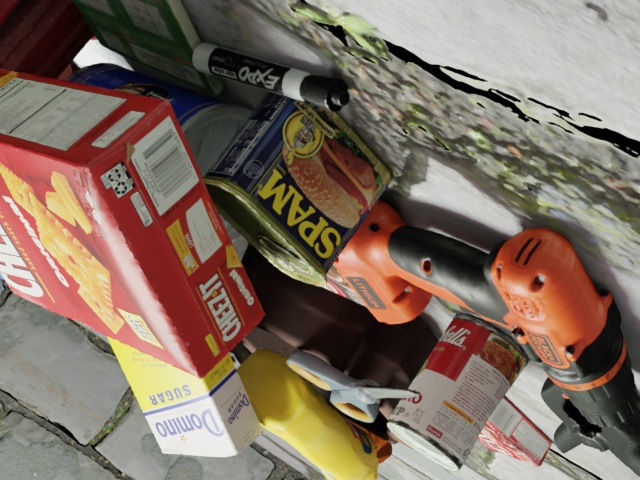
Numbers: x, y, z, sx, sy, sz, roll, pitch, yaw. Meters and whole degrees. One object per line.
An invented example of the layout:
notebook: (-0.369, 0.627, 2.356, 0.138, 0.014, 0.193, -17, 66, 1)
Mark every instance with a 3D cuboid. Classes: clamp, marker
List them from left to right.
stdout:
marker: (-0.030, -0.097, 0.632, 0.121, 0.020, 0.020, 23, 160, 39)
clamp: (0.204, 0.137, 0.800, 0.120, 0.039, 0.171, 9, 147, 46)

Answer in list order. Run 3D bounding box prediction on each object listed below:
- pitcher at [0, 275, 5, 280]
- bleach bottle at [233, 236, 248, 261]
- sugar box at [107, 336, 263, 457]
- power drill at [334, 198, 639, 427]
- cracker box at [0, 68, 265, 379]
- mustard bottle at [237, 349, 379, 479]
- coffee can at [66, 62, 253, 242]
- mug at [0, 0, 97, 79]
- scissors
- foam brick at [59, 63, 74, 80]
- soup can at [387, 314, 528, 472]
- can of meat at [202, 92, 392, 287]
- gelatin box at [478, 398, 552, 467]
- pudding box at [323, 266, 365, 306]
pitcher: (-0.302, -0.042, 1.112, 0.145, 0.149, 0.242, 46, 178, 31)
bleach bottle: (-0.167, -0.030, 0.999, 0.102, 0.068, 0.251, 23, 180, -37)
sugar box: (-0.122, 0.097, 0.883, 0.094, 0.048, 0.176, -7, 111, 38)
power drill: (0.108, 0.043, 0.692, 0.188, 0.057, 0.184, 17, 152, 42)
cracker box: (-0.153, -0.016, 0.676, 0.214, 0.072, 0.164, 15, 139, 41)
mustard bottle: (0.002, 0.178, 0.977, 0.096, 0.058, 0.191, 39, 172, 48)
coffee can: (-0.117, -0.062, 0.759, 0.141, 0.102, 0.102, 23, 160, 38)
mug: (-0.211, -0.148, 0.743, 0.093, 0.081, 0.117, 37, 164, -7)
scissors: (0.020, 0.106, 0.818, 0.096, 0.016, 0.202, 34, 164, 5)
foam brick: (-0.235, -0.112, 0.897, 0.053, 0.051, 0.078, 23, 132, 38)
soup can: (0.106, 0.118, 0.826, 0.068, 0.102, 0.068, 33, 165, 10)
can of meat: (-0.014, -0.035, 0.660, 0.102, 0.084, 0.058, 45, 162, -31)
gelatin box: (0.163, 0.172, 0.999, 0.089, 0.030, 0.073, 43, 163, -26)
pudding box: (-0.005, 0.001, 0.831, 0.090, 0.039, 0.113, 21, 159, 42)
